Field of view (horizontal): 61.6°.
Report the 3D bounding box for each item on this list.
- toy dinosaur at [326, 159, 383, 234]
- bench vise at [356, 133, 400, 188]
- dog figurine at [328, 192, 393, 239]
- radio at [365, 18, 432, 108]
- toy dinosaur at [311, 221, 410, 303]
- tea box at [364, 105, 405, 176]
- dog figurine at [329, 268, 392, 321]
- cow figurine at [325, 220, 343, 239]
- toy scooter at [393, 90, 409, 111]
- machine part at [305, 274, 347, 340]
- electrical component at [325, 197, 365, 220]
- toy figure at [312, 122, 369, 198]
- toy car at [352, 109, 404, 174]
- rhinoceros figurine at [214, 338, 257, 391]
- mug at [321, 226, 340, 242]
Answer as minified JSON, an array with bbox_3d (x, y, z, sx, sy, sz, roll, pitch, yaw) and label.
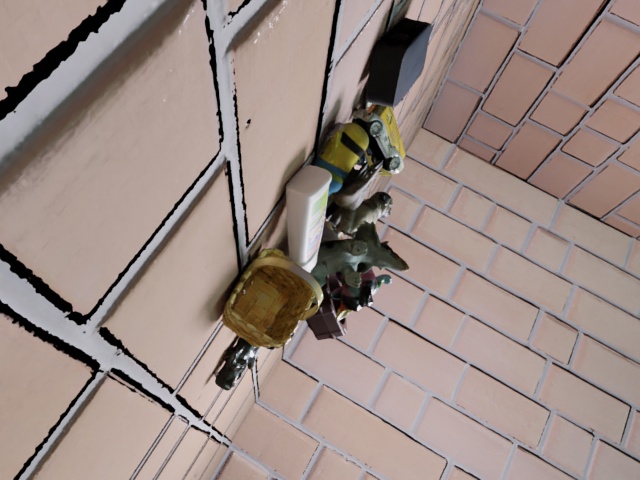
[{"bbox_3d":[0.067,-0.124,1.278,0.198,0.105,0.471,-61,-169,4],"label":"toy dinosaur"},{"bbox_3d":[0.153,-0.234,1.625,0.224,0.129,0.240,-51,164,-41],"label":"bench vise"},{"bbox_3d":[0.129,-0.082,1.508,0.190,0.121,0.172,-48,174,-10],"label":"dog figurine"},{"bbox_3d":[0.180,-0.403,1.209,0.229,0.073,0.131,-56,158,-45],"label":"radio"},{"bbox_3d":[0.008,0.059,1.308,0.192,0.405,0.131,-88,164,-77],"label":"toy dinosaur"},{"bbox_3d":[0.161,-0.264,1.414,0.098,0.068,0.169,-58,139,-34],"label":"tea box"},{"bbox_3d":[0.080,0.115,1.406,0.219,0.192,0.108,-37,124,-41],"label":"dog figurine"},{"bbox_3d":[0.009,0.001,1.585,0.085,0.127,0.195,-24,-158,17],"label":"cow figurine"},{"bbox_3d":[0.208,-0.420,1.431,0.135,0.075,0.184,-61,176,7],"label":"toy scooter"},{"bbox_3d":[0.006,0.152,1.456,0.201,0.087,0.200,-93,165,-49],"label":"machine part"},{"bbox_3d":[0.067,-0.110,1.576,0.134,0.058,0.115,-36,171,2],"label":"electrical component"},{"bbox_3d":[0.035,-0.164,1.140,0.180,0.089,0.082,-66,-155,8],"label":"toy figure"},{"bbox_3d":[0.142,-0.239,1.304,0.056,0.074,0.201,-44,129,-10],"label":"toy car"},{"bbox_3d":[-0.204,0.303,1.405,0.190,0.073,0.112,-58,174,-22],"label":"rhinoceros figurine"},{"bbox_3d":[-0.003,-0.004,1.414,0.080,0.107,0.110,-56,-149,14],"label":"mug"}]
